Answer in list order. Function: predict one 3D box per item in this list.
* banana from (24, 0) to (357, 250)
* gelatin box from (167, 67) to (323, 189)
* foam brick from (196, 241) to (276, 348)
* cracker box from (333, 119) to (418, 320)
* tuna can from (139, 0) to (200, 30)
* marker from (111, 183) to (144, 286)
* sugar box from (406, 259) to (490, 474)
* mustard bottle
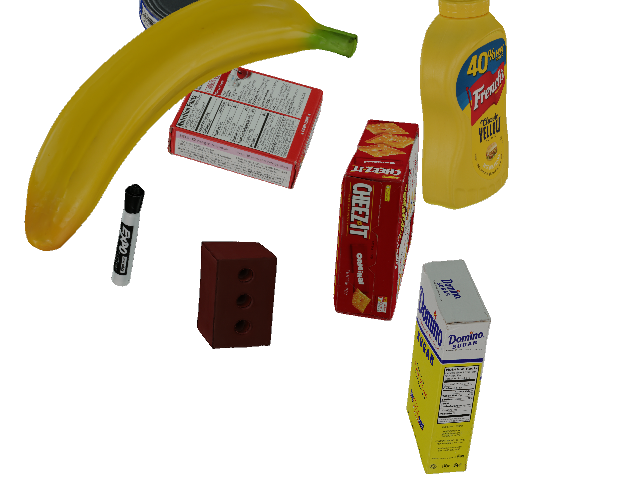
[{"bbox_3d":[-0.074,-0.073,0.520,0.197,0.070,0.037,-37,-29,-21],"label":"banana"},{"bbox_3d":[-0.050,-0.080,0.722,0.089,0.073,0.030,16,-39,3],"label":"gelatin box"},{"bbox_3d":[-0.070,0.044,0.886,0.053,0.078,0.051,-1,15,-21],"label":"foam brick"},{"bbox_3d":[0.066,-0.030,1.217,0.072,0.164,0.213,6,23,8],"label":"cracker box"},{"bbox_3d":[-0.117,-0.209,0.943,0.086,0.086,0.034,0,-31,-13],"label":"tuna can"},{"bbox_3d":[-0.192,-0.005,1.063,0.020,0.121,0.020,11,36,-8],"label":"marker"},{"bbox_3d":[0.111,0.115,0.959,0.048,0.176,0.093,-5,33,-7],"label":"sugar box"},{"bbox_3d":[0.121,-0.129,0.895,0.058,0.192,0.096,17,33,38],"label":"mustard bottle"}]
